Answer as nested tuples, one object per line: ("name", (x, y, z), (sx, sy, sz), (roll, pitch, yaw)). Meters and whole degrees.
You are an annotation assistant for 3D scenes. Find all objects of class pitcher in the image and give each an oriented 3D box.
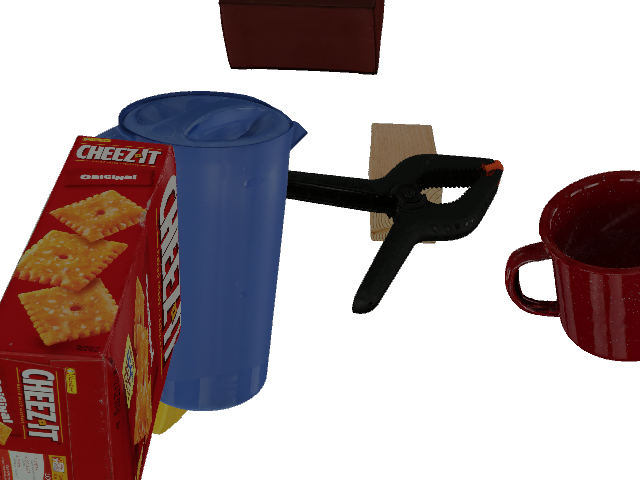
("pitcher", (-0.102, 0.011, 0.849), (0.149, 0.243, 0.144), (10, 25, 13))

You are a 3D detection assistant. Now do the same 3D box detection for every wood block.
("wood block", (0.115, -0.084, 1.492), (0.091, 0.090, 0.206), (3, 28, 0))

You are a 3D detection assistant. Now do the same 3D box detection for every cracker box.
("cracker box", (-0.131, 0.060, 0.635), (0.072, 0.164, 0.213), (5, 34, 0))

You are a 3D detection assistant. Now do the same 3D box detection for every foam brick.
("foam brick", (-0.008, -0.120, 0.535), (0.078, 0.053, 0.051), (3, -28, 8))

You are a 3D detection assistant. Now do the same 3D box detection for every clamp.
("clamp", (0.075, -0.020, 0.926), (0.209, 0.165, 0.036), (-14, -38, -19))

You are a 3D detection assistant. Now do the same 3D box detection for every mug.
("mug", (0.170, 0.020, 0.641), (0.117, 0.081, 0.093), (-10, 39, 8))

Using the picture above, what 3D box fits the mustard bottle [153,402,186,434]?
("mustard bottle", (-0.124, 0.113, 1.089), (0.058, 0.096, 0.191), (9, 23, 26))
